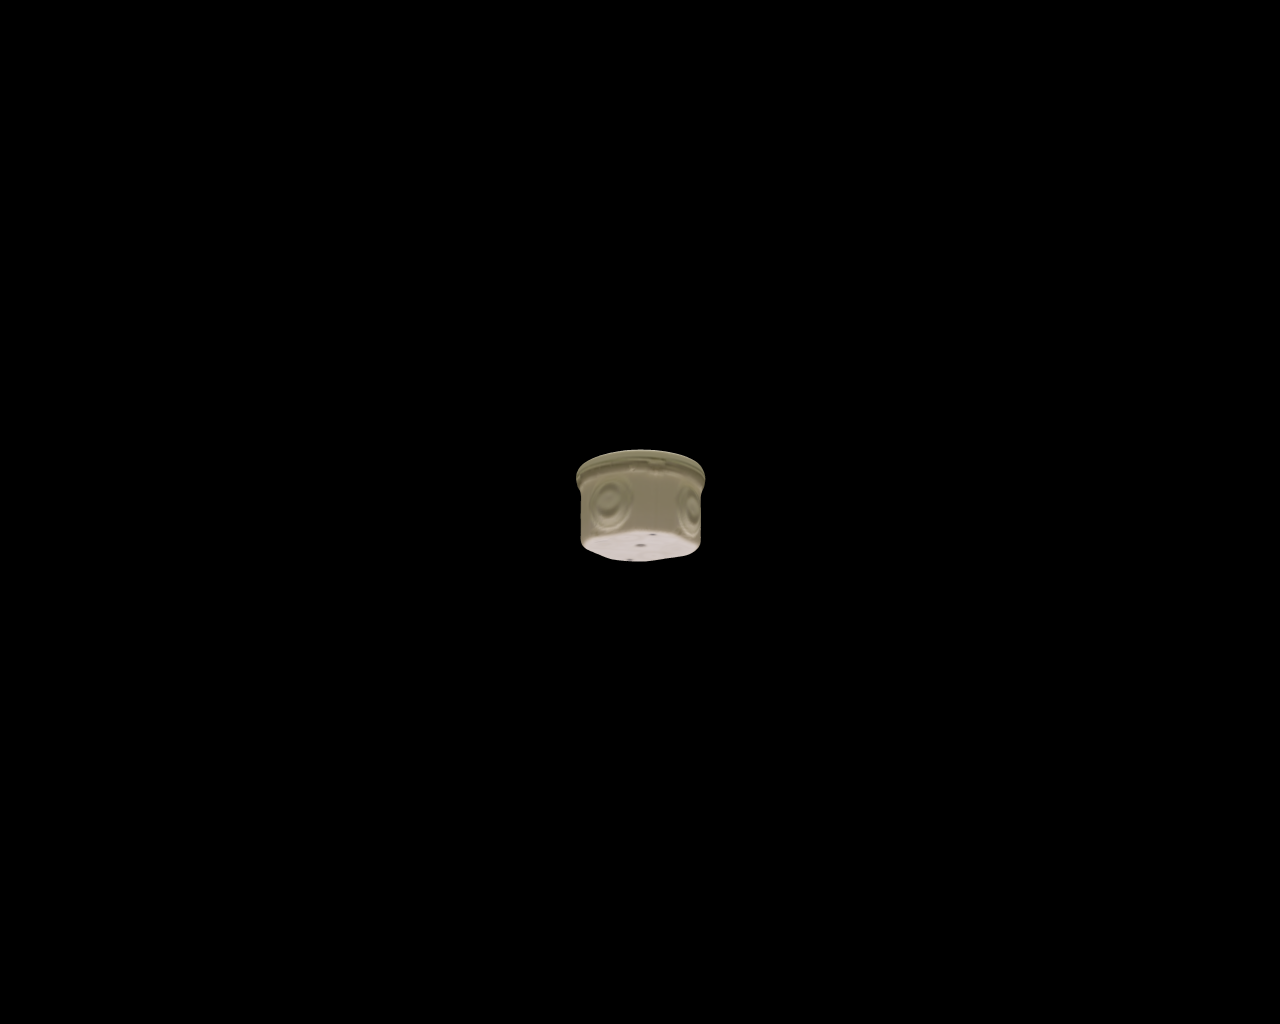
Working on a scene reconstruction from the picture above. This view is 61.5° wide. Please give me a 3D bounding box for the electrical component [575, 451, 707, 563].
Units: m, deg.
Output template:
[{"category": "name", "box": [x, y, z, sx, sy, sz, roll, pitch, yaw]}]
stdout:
[{"category": "electrical component", "box": [0.001, -0.003, 0.650, 0.080, 0.051, 0.080, 0, -18, 0]}]
